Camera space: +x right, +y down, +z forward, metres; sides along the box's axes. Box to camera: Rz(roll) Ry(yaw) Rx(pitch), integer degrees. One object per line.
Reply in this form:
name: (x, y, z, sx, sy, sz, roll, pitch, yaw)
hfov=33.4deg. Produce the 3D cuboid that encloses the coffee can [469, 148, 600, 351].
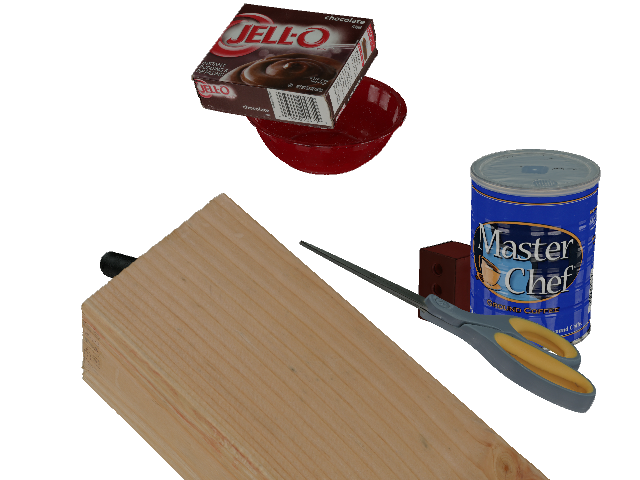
coffee can: (0.174, 0.006, 0.880, 0.103, 0.140, 0.103, -2, 22, 1)

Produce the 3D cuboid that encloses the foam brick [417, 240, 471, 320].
foam brick: (0.136, 0.045, 1.093, 0.051, 0.078, 0.053, -14, 20, -39)

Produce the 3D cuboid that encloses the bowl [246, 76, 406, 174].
bowl: (0.004, -0.112, 1.073, 0.162, 0.055, 0.162, 1, 35, -1)

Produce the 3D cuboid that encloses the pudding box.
pudding box: (-0.025, -0.131, 0.794, 0.114, 0.090, 0.039, 13, -36, 22)

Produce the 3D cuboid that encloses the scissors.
scissors: (0.088, 0.045, 0.683, 0.202, 0.016, 0.096, 32, 21, 18)

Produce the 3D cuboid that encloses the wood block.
wood block: (-0.007, 0.089, 0.492, 0.090, 0.206, 0.090, -41, -16, -29)

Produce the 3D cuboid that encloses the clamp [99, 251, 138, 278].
clamp: (-0.121, 0.038, 1.030, 0.120, 0.039, 0.172, -18, 31, -38)
